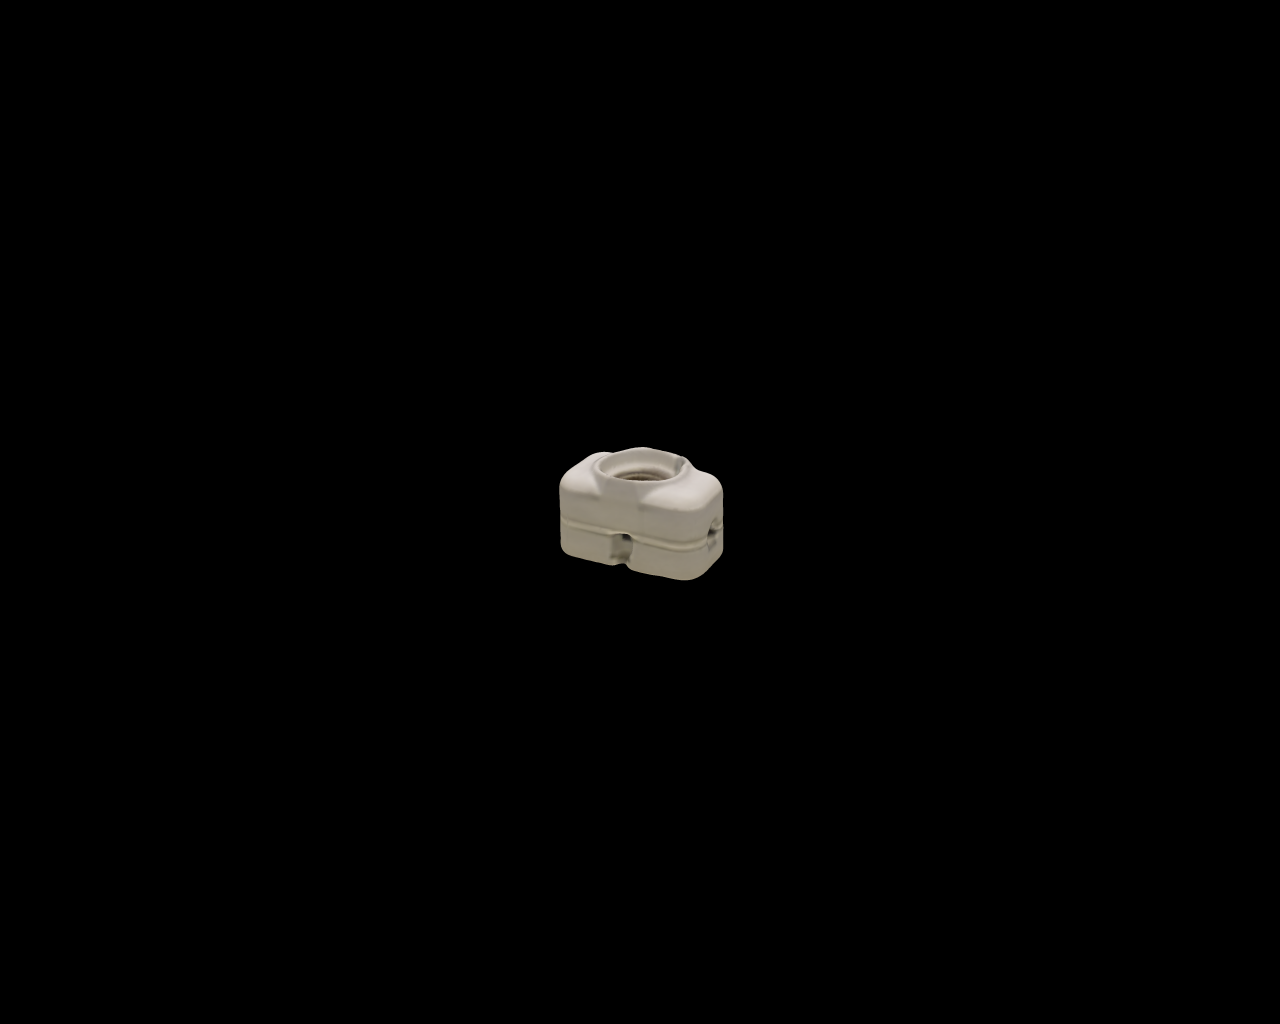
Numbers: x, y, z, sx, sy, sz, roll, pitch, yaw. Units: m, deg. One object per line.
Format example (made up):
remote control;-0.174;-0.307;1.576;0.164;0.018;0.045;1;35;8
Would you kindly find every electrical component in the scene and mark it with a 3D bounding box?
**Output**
electrical component;0.001;-0.003;0.650;0.095;0.059;0.054;12;28;25
